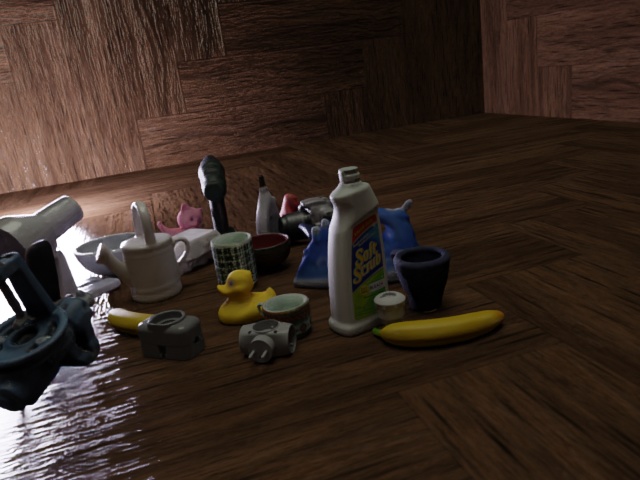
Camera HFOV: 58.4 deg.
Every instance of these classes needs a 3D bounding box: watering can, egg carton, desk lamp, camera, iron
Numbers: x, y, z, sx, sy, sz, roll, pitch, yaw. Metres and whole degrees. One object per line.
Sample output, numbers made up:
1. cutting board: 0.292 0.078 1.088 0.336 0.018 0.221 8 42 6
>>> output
1. watering can: -0.347 0.020 1.132 0.100 0.194 0.173 7 22 40
2. egg carton: -0.296 0.022 1.320 0.107 0.069 0.151 3 20 32
3. desk lamp: -0.531 0.031 1.143 0.117 0.214 0.204 3 20 30
4. camera: -0.034 -0.052 1.395 0.137 0.101 0.143 -12 17 -13
5. iron: 0.069 0.006 1.091 0.258 0.141 0.118 -8 17 -3

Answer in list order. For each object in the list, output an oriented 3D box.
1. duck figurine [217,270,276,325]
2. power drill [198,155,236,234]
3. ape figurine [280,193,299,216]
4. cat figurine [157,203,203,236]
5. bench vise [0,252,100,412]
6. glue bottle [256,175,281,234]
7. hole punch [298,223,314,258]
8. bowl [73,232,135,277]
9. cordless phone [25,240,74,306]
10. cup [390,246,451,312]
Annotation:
1. duck figurine: -0.129 0.092 0.991 0.104 0.086 0.077 -10 17 -9
2. power drill: -0.269 -0.106 1.484 0.076 0.208 0.229 -11 17 -11
3. ape figurine: -0.074 -0.077 1.507 0.076 0.092 0.078 -5 17 8
4. cat figurine: -0.347 -0.036 1.446 0.128 0.118 0.067 -15 19 -24
5. bench vise: -0.420 0.107 0.836 0.121 0.220 0.207 -8 17 -2
6. glue bottle: -0.127 -0.072 1.375 0.037 0.173 0.078 2 20 29
7. hole punch: 0.011 0.004 1.208 0.101 0.091 0.108 -12 18 -13
8. bowl: -0.478 0.040 1.328 0.167 0.075 0.167 -7 17 2
9. cordless phone: -0.466 0.103 0.929 0.094 0.185 0.147 -5 17 9
10. cup: 0.160 0.065 0.942 0.092 0.095 0.117 -19 20 -32
